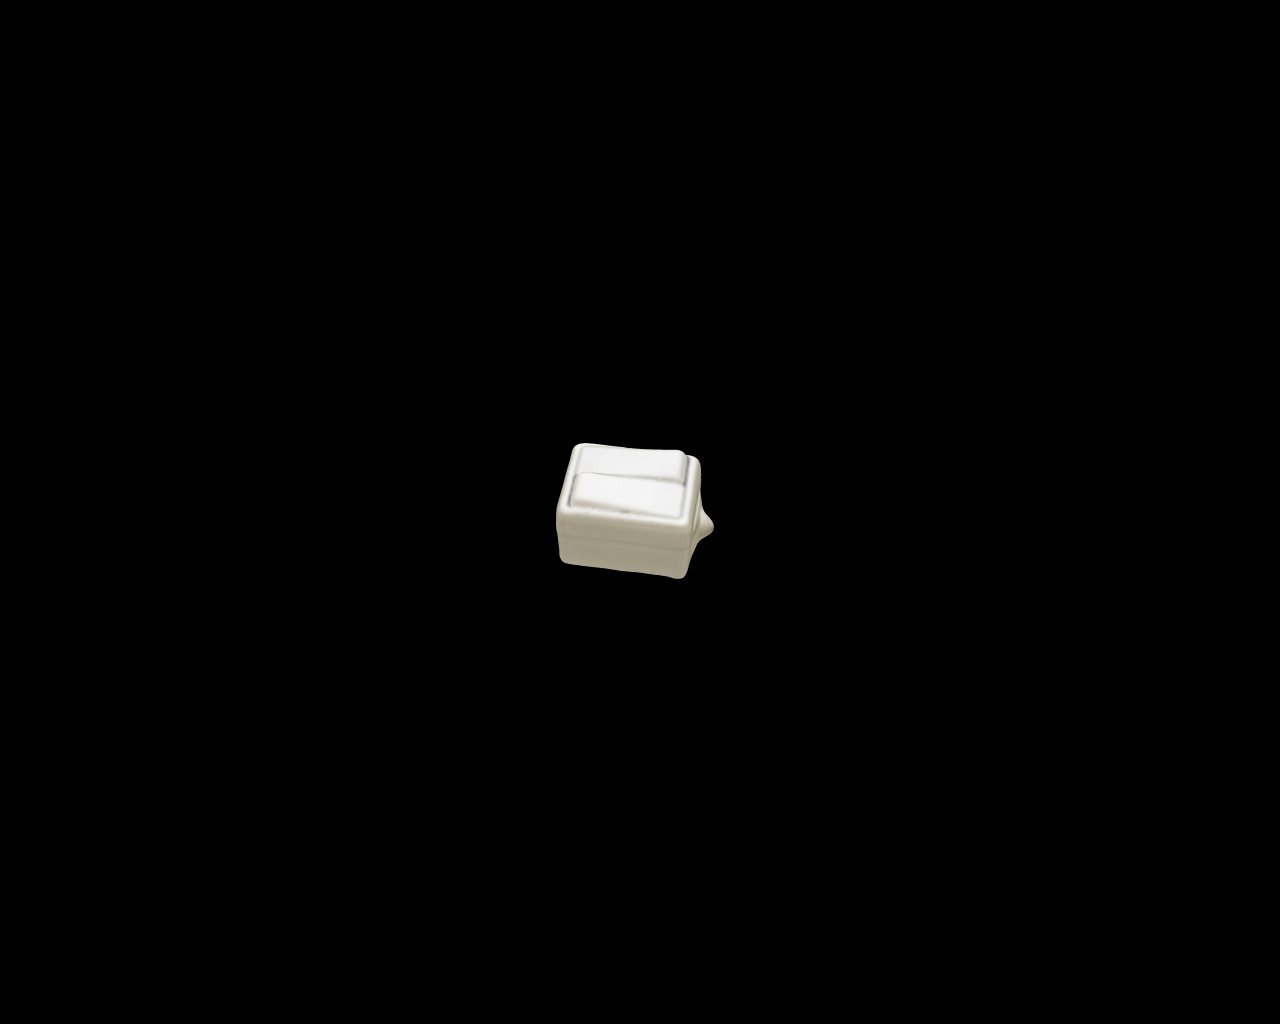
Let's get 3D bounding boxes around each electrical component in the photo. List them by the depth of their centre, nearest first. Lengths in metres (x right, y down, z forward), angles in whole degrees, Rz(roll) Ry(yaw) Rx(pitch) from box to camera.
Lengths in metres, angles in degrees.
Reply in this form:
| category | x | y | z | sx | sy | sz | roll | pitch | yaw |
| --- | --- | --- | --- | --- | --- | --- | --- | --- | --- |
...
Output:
| category | x | y | z | sx | sy | sz | roll | pitch | yaw |
| --- | --- | --- | --- | --- | --- | --- | --- | --- | --- |
| electrical component | 0.001 | -0.003 | 0.650 | 0.096 | 0.062 | 0.061 | 7 | -40 | 6 |
